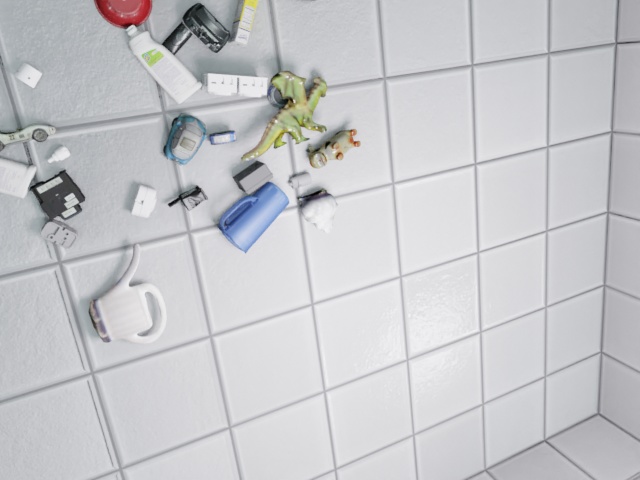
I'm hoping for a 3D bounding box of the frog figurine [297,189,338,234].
[{"bbox_3d":[0.006,-0.093,1.855,0.139,0.122,0.158,-27,103,-36],"label":"frog figurine"}]

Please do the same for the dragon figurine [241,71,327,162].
[{"bbox_3d":[-0.112,-0.428,1.687,0.416,0.123,0.239,-31,118,-35],"label":"dragon figurine"}]

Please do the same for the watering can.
[{"bbox_3d":[-0.625,0.193,1.648,0.225,0.105,0.342,-18,111,-19],"label":"watering can"}]
